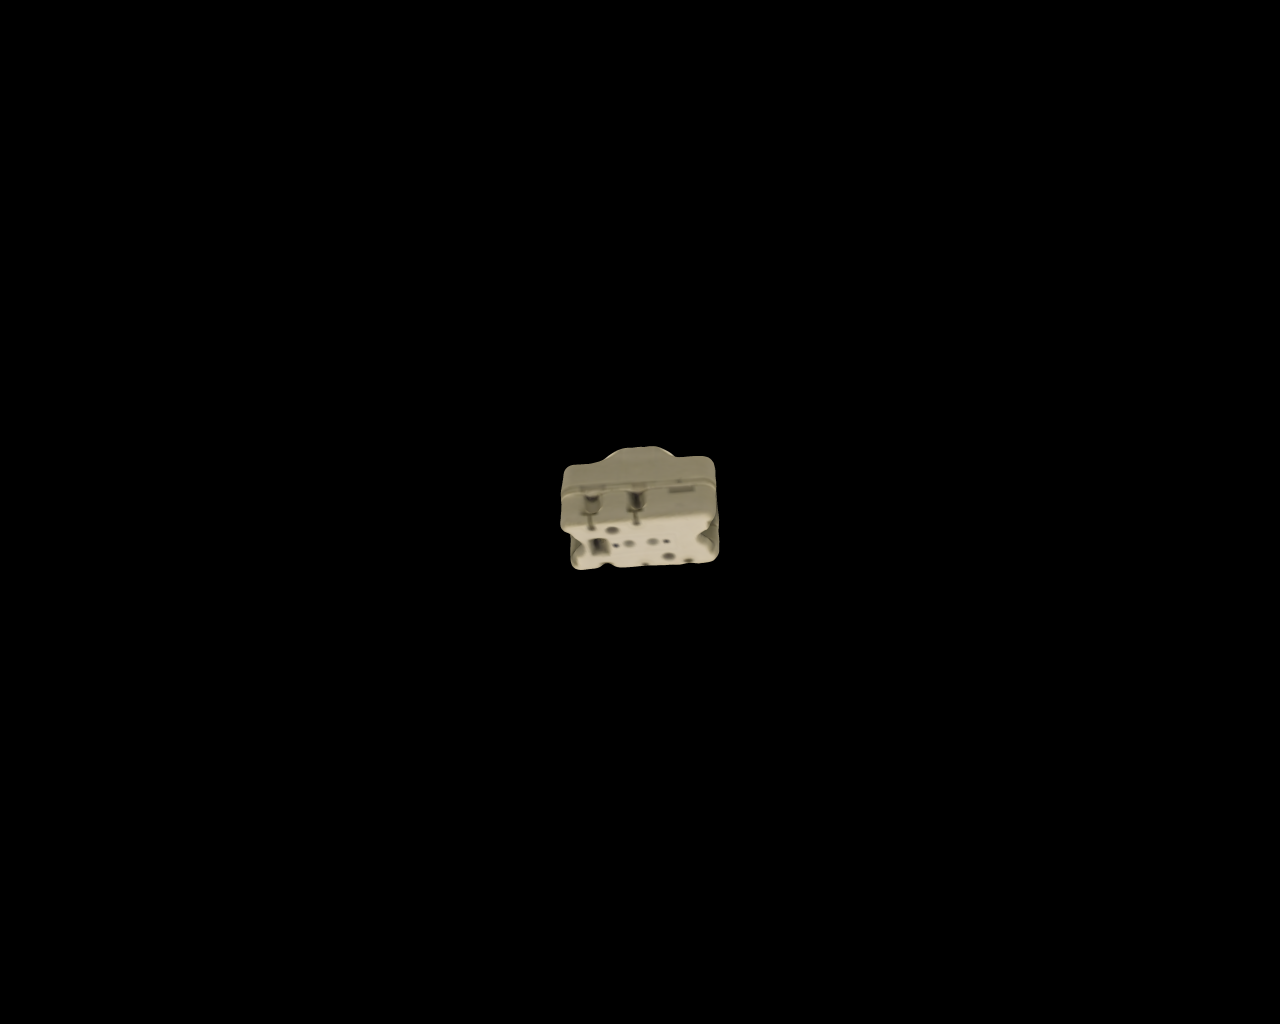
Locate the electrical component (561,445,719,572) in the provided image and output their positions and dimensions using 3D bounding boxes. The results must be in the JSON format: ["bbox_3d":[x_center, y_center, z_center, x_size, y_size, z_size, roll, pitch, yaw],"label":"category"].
[{"bbox_3d":[0.001,-0.003,0.650,0.089,0.056,0.050,-4,-39,5],"label":"electrical component"}]
